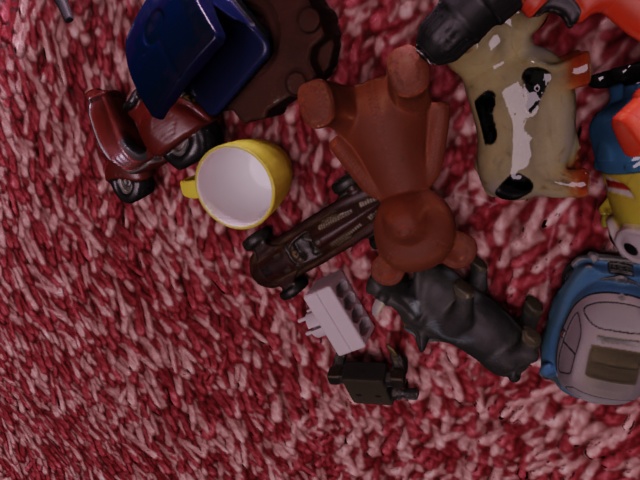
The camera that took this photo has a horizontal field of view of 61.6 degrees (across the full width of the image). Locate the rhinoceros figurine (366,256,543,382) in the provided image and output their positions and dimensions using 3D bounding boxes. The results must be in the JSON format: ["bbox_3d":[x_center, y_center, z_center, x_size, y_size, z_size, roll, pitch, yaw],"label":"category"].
[{"bbox_3d":[0.142,0.076,0.572,0.190,0.073,0.112,29,129,5],"label":"rhinoceros figurine"}]

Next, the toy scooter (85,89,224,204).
[{"bbox_3d":[-0.201,-0.130,0.611,0.184,0.075,0.135,-23,101,31],"label":"toy scooter"}]

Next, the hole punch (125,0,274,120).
[{"bbox_3d":[-0.125,-0.182,0.492,0.142,0.092,0.116,-40,88,34],"label":"hole punch"}]

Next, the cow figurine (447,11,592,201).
[{"bbox_3d":[0.165,-0.129,0.471,0.127,0.085,0.194,-6,110,16],"label":"cow figurine"}]

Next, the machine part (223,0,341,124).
[{"bbox_3d":[-0.071,-0.207,0.540,0.180,0.056,0.179,8,113,19],"label":"machine part"}]

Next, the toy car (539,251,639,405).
[{"bbox_3d":[0.274,0.098,0.510,0.109,0.103,0.161,9,116,16],"label":"toy car"}]

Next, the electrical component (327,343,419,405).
[{"bbox_3d":[0.062,0.162,0.649,0.102,0.045,0.078,-7,136,26],"label":"electrical component"}]

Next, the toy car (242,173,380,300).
[{"bbox_3d":[-0.001,-0.002,0.601,0.202,0.053,0.089,-29,96,29],"label":"toy car"}]

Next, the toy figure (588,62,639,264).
[{"bbox_3d":[0.283,-0.061,0.454,0.089,0.082,0.180,-10,104,24],"label":"toy figure"}]

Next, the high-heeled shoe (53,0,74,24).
[{"bbox_3d":[-0.205,-0.322,0.553,0.249,0.086,0.145,-29,68,10],"label":"high-heeled shoe"}]

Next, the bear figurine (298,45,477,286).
[{"bbox_3d":[0.069,-0.054,0.495,0.120,0.132,0.195,-12,88,20],"label":"bear figurine"}]
